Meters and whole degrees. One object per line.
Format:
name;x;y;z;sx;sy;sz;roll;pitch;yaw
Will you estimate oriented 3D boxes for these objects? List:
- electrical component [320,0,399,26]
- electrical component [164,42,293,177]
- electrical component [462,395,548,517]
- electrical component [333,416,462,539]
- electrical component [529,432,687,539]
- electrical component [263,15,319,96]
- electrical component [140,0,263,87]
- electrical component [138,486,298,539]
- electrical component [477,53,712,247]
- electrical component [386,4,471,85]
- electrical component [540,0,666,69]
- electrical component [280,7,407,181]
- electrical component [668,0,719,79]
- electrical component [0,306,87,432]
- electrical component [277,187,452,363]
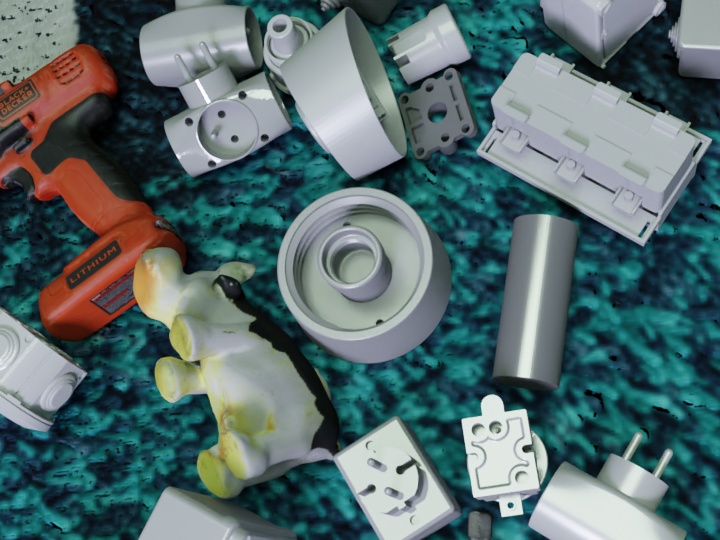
electrical component;0.003;-0.216;0.742;0.062;0.061;0.096;33;91;20
electrical component;-0.097;-0.114;0.729;0.077;0.044;0.079;-26;108;5
electrical component;0.084;0.110;0.626;0.048;0.055;0.066;-11;72;10
electrical component;0.019;0.124;0.626;0.047;0.076;0.065;-33;69;2
electrical component;0.149;0.131;0.611;0.077;0.044;0.079;29;82;19
electrical component;-0.045;-0.150;0.730;0.048;0.062;0.048;-4;73;13
electrical component;-0.112;-0.174;0.762;0.077;0.044;0.079;-7;72;11
electrical component;-0.094;0.188;0.618;0.056;0.108;0.108;23;81;21
electrical component;0.143;-0.081;0.665;0.121;0.063;0.078;32;83;20
electrical component;0.046;-0.150;0.721;0.046;0.040;0.040;-26;70;11
electrical component;0.150;-0.184;0.675;0.062;0.096;0.061;-45;69;-2
electrical component;-0.005;-0.110;0.691;0.064;0.099;0.099;-33;69;9
electrical component;0.247;-0.165;0.672;0.100;0.048;0.099;7;76;15
electrical component;-0.223;0.064;0.700;0.080;0.080;0.051;34;79;20
electrical component;0.000;0.000;0.676;0.108;0.060;0.108;-4;73;12
